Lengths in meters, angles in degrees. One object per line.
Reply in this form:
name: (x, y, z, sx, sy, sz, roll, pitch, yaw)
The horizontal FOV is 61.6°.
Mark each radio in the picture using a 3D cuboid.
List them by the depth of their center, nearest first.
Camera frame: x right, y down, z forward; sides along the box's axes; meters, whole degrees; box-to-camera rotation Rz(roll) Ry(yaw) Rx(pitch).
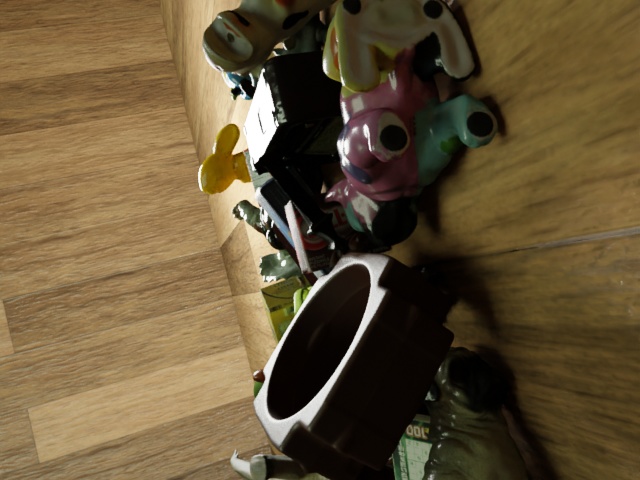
radio: (-0.012, -0.144, 0.637, 0.229, 0.131, 0.073, 150, 108, -73)

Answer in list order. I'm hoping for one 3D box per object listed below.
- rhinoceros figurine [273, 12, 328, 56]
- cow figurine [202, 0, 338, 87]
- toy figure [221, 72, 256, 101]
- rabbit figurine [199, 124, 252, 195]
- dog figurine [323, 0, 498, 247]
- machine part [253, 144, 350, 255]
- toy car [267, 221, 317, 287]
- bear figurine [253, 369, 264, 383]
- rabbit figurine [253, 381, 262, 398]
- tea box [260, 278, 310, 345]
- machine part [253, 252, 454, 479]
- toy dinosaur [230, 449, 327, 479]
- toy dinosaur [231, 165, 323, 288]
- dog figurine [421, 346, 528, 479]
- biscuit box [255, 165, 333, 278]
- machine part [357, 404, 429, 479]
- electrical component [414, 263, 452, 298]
rhinoceros figurine: (-0.029, -0.263, 0.703, 0.112, 0.073, 0.190, -142, 42, -64)
cow figurine: (-0.049, -0.251, 0.580, 0.085, 0.195, 0.127, 43, 165, 7)
toy figure: (-0.151, -0.321, 1.061, 0.180, 0.082, 0.089, -127, 29, -49)
rabbit figurine: (-0.158, -0.149, 1.062, 0.122, 0.173, 0.162, -144, 38, -72)
dog figurine: (0.055, -0.097, 0.503, 0.219, 0.108, 0.191, 128, 126, -73)
machine part: (-0.018, -0.040, 0.594, 0.139, 0.039, 0.084, 51, -177, -4)
toy car: (0.001, 0.039, 0.791, 0.089, 0.053, 0.202, -33, 95, 45)
bear figurine: (-0.001, 0.214, 0.805, 0.196, 0.120, 0.132, -36, 51, 29)
rabbit figurine: (-0.037, 0.256, 0.985, 0.159, 0.170, 0.121, 99, 152, -55)
tea box: (-0.049, 0.152, 1.037, 0.169, 0.098, 0.068, 83, 163, -45)
machine part: (0.028, 0.116, 0.531, 0.087, 0.201, 0.201, 34, 171, -13)
toy dinosaur: (-0.011, 0.370, 0.825, 0.472, 0.198, 0.105, -5, 80, 37)
toy dinosaur: (-0.047, -0.076, 0.864, 0.192, 0.131, 0.404, 49, 147, 34)
dog figurine: (0.109, 0.203, 0.463, 0.191, 0.172, 0.121, 61, 148, 24)
biscuit box: (-0.001, -0.002, 0.712, 0.202, 0.063, 0.059, 52, 166, -3)
machine part: (0.073, 0.231, 0.644, 0.180, 0.056, 0.179, 12, 114, 28)
electrical component: (0.113, 0.063, 0.583, 0.094, 0.021, 0.063, 111, 142, -62)
